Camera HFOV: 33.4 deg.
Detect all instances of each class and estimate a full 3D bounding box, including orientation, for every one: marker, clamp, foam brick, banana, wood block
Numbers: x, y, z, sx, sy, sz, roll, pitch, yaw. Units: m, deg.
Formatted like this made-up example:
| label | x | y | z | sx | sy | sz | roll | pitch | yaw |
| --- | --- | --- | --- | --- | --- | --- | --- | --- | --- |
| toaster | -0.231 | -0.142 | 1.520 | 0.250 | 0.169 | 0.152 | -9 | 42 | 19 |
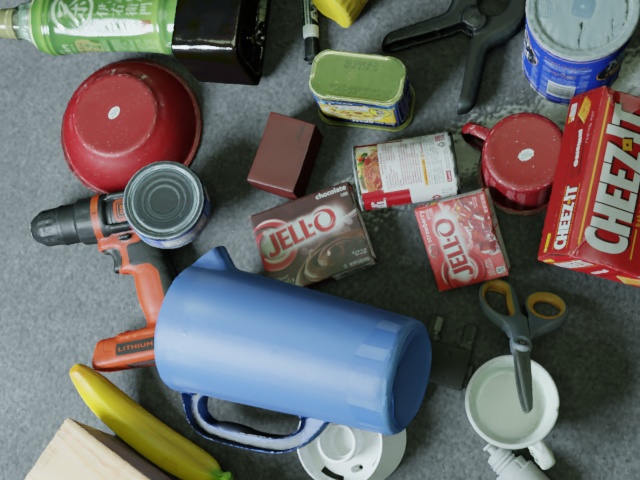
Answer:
| label | x | y | z | sx | sy | sz | roll | pitch | yaw |
| --- | --- | --- | --- | --- | --- | --- | --- | --- | --- |
| marker | -0.011 | -0.248 | 1.155 | 0.020 | 0.020 | 0.121 | -5 | 79 | 8 |
| clamp | 0.150 | -0.227 | 1.116 | 0.120 | 0.039 | 0.171 | 35 | 82 | 7 |
| foam brick | -0.035 | -0.086 | 1.112 | 0.053 | 0.051 | 0.078 | 18 | 83 | 12 |
| banana | -0.169 | 0.192 | 1.074 | 0.198 | 0.070 | 0.037 | 32 | 50 | 9 |
| wood block | -0.176 | 0.267 | 1.021 | 0.206 | 0.090 | 0.090 | 29 | 80 | 28 |

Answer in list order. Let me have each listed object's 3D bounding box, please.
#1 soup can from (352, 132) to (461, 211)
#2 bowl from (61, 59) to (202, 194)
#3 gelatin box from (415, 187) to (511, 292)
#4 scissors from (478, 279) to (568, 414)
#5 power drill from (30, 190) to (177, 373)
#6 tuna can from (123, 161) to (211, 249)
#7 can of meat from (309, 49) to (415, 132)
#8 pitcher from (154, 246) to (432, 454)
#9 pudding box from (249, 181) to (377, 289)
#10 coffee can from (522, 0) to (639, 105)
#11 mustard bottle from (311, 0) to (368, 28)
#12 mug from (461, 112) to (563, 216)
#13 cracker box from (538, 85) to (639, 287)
| label | x | y | z | sx | sy | sz | roll | pitch | yaw |
| --- | --- | --- | --- | --- | --- | --- | --- | --- | --- |
| soup can | 0.088 | -0.070 | 1.081 | 0.102 | 0.068 | 0.068 | -9 | 78 | 7 |
| bowl | -0.212 | -0.127 | 1.147 | 0.162 | 0.055 | 0.162 | -2 | 79 | 9 |
| gelatin box | 0.142 | 0.000 | 1.057 | 0.073 | 0.030 | 0.089 | -14 | 98 | 18 |
| scissors | 0.204 | 0.095 | 0.993 | 0.096 | 0.202 | 0.016 | 1 | 121 | -11 |
| power drill | -0.208 | 0.040 | 1.113 | 0.184 | 0.057 | 0.187 | -10 | 78 | 7 |
| tuna can | -0.155 | -0.036 | 1.080 | 0.086 | 0.034 | 0.086 | -1 | 75 | 4 |
| can of meat | 0.043 | -0.154 | 1.096 | 0.102 | 0.084 | 0.057 | 8 | 81 | 11 |
| pitcher | -0.025 | 0.115 | 1.008 | 0.243 | 0.149 | 0.144 | 11 | 50 | 26 |
| pudding box | -0.007 | 0.001 | 1.097 | 0.113 | 0.039 | 0.090 | -19 | 77 | 6 |
| coffee can | 0.251 | -0.201 | 1.042 | 0.103 | 0.140 | 0.103 | -2 | 79 | 9 |
| mustard bottle | 0.063 | -0.319 | 1.114 | 0.058 | 0.096 | 0.191 | 35 | 88 | 16 |
| mug | 0.192 | -0.084 | 1.059 | 0.117 | 0.081 | 0.093 | 34 | 86 | 13 |
| cracker box | 0.328 | -0.034 | 0.996 | 0.213 | 0.072 | 0.164 | 15 | 82 | -13 |
